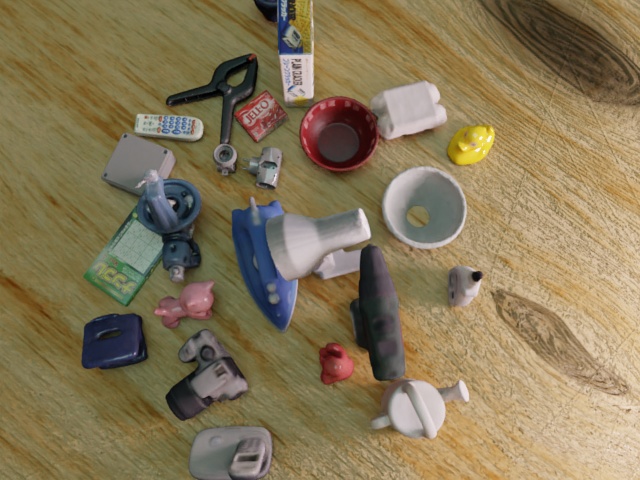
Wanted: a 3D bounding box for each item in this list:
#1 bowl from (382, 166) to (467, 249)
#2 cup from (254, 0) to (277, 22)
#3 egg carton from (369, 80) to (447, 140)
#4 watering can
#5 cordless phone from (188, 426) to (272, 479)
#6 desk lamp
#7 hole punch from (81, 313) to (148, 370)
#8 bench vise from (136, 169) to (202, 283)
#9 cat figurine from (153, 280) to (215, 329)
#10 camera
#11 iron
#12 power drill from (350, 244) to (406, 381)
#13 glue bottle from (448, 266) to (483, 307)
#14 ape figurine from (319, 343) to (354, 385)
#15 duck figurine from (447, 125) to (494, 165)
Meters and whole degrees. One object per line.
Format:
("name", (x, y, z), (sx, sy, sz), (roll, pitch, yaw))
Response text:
("bowl", (0.202, -0.058, 1.143), (0.167, 0.075, 0.167), (0, 78, -1))
("cup", (-0.088, -0.506, 1.223), (0.117, 0.095, 0.092), (35, 80, 6))
("egg carton", (0.182, -0.269, 1.190), (0.150, 0.069, 0.107), (-16, 79, -4))
("watering can", (0.174, 0.293, 1.008), (0.173, 0.194, 0.101), (-42, 81, -9))
("cordless phone", (-0.159, 0.380, 0.990), (0.147, 0.185, 0.094), (-4, 78, -1))
("desk lamp", (0.010, 0.004, 1.057), (0.203, 0.213, 0.118), (-15, 79, -4))
("hole punch", (-0.390, 0.188, 1.074), (0.108, 0.091, 0.101), (-12, 78, -3))
("bench vise", (-0.268, -0.036, 1.058), (0.121, 0.220, 0.207), (-26, 80, -6))
("cat figurine", (-0.251, 0.119, 1.077), (0.128, 0.118, 0.067), (-17, 79, -4))
("camera", (-0.224, 0.257, 1.057), (0.137, 0.101, 0.143), (-36, 81, -8))
("iron", (-0.099, 0.044, 1.083), (0.118, 0.141, 0.258), (-14, 79, -3))
("power drill", (0.100, 0.136, 1.033), (0.075, 0.208, 0.229), (-10, 78, -3))
("glue bottle", (0.274, 0.079, 1.066), (0.037, 0.173, 0.078), (3, 78, 0))
("ape figurine", (0.027, 0.234, 1.070), (0.076, 0.092, 0.078), (29, 79, 5))
("duck figurine", (0.315, -0.206, 1.171), (0.104, 0.086, 0.077), (-33, 80, -7))
